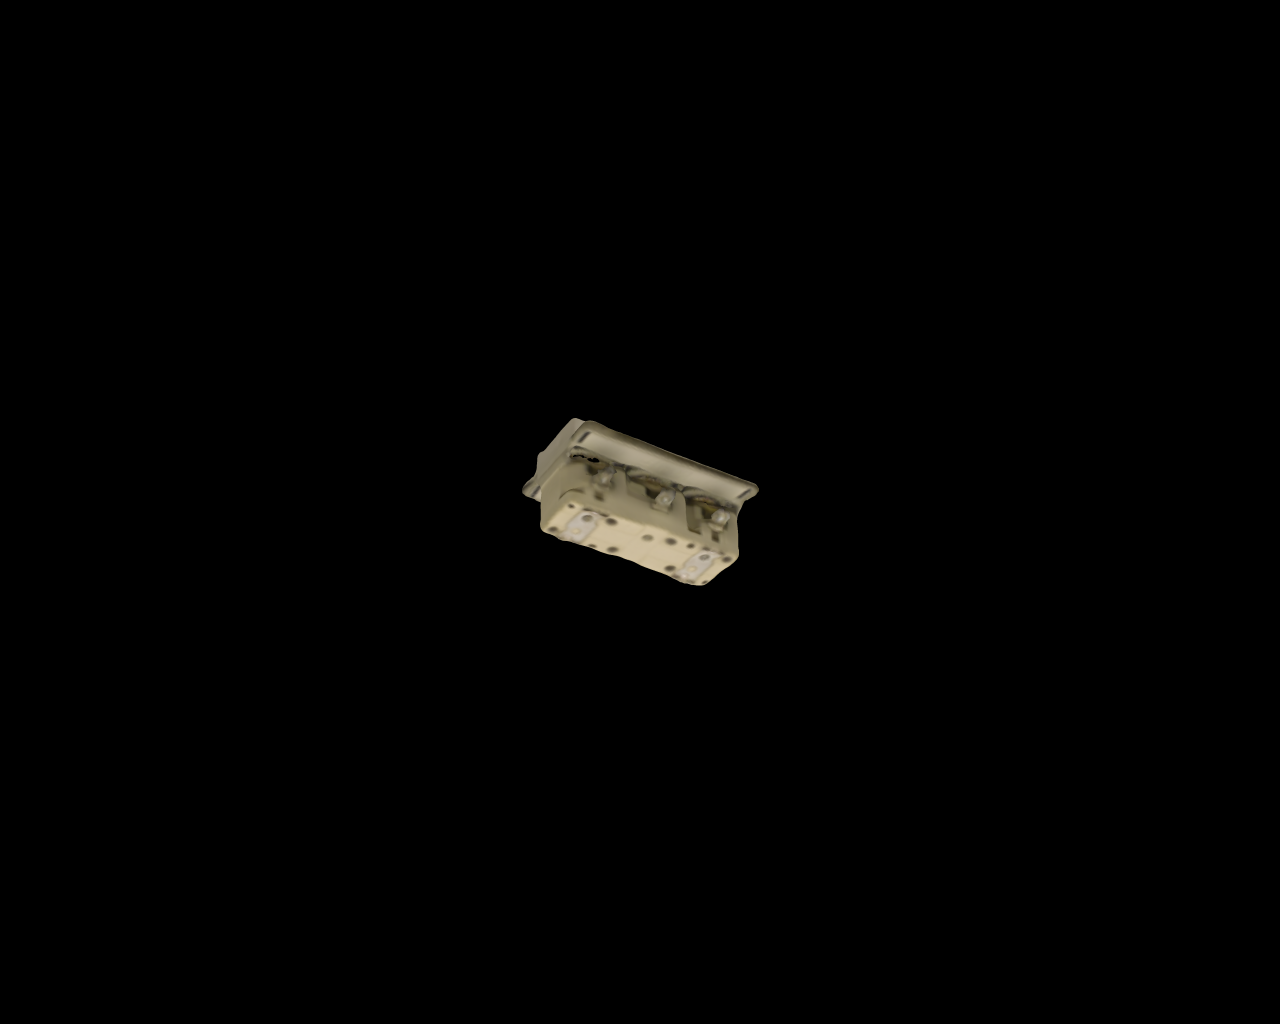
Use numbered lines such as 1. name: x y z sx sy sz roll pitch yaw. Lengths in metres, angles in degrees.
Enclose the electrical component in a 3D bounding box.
1. electrical component: 0.001 -0.003 0.650 0.121 0.063 0.078 21 -40 -26
